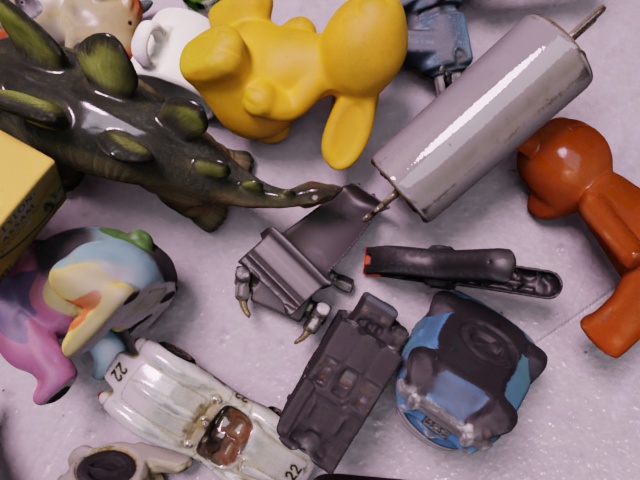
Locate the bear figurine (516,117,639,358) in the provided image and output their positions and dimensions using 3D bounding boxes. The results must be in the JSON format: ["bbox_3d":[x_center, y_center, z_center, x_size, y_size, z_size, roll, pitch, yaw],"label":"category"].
[{"bbox_3d":[0.239,-0.017,0.477,0.196,0.120,0.131,45,131,28],"label":"bear figurine"}]

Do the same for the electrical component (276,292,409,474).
[{"bbox_3d":[0.021,0.109,0.455,0.058,0.115,0.134,31,87,1],"label":"electrical component"}]

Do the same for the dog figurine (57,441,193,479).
[{"bbox_3d":[-0.166,0.289,0.461,0.173,0.121,0.190,29,113,43],"label":"dog figurine"}]

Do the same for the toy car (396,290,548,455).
[{"bbox_3d":[0.115,0.122,0.454,0.109,0.161,0.102,31,125,14],"label":"toy car"}]

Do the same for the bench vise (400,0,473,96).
[{"bbox_3d":[0.155,-0.247,0.484,0.241,0.129,0.223,-11,84,7],"label":"bench vise"}]

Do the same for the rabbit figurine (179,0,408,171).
[{"bbox_3d":[-0.005,-0.139,0.452,0.173,0.122,0.162,-13,124,24],"label":"rabbit figurine"}]

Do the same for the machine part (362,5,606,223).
[{"bbox_3d":[0.128,-0.096,0.440,0.243,0.079,0.079,-43,86,12],"label":"machine part"}]

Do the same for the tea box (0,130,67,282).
[{"bbox_3d":[-0.283,-0.047,0.373,0.170,0.068,0.098,27,64,-4],"label":"tea box"}]

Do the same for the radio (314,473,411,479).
[{"bbox_3d":[0.039,0.328,0.459,0.131,0.073,0.229,7,84,2],"label":"radio"}]

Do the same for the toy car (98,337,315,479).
[{"bbox_3d":[-0.094,0.159,0.469,0.201,0.056,0.073,34,86,-9],"label":"toy car"}]

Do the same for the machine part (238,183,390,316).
[{"bbox_3d":[-0.001,-0.001,0.482,0.139,0.039,0.084,-40,71,-23],"label":"machine part"}]

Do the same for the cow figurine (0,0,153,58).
[{"bbox_3d":[-0.249,-0.223,0.506,0.195,0.085,0.127,41,91,6],"label":"cow figurine"}]

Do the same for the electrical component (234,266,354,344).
[{"bbox_3d":[-0.029,0.046,0.496,0.102,0.045,0.078,30,88,3],"label":"electrical component"}]

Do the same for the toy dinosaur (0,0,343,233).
[{"bbox_3d":[-0.207,-0.108,0.434,0.472,0.198,0.105,16,78,0],"label":"toy dinosaur"}]

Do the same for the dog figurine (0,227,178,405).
[{"bbox_3d":[-0.253,0.022,0.464,0.219,0.108,0.191,41,107,7],"label":"dog figurine"}]
